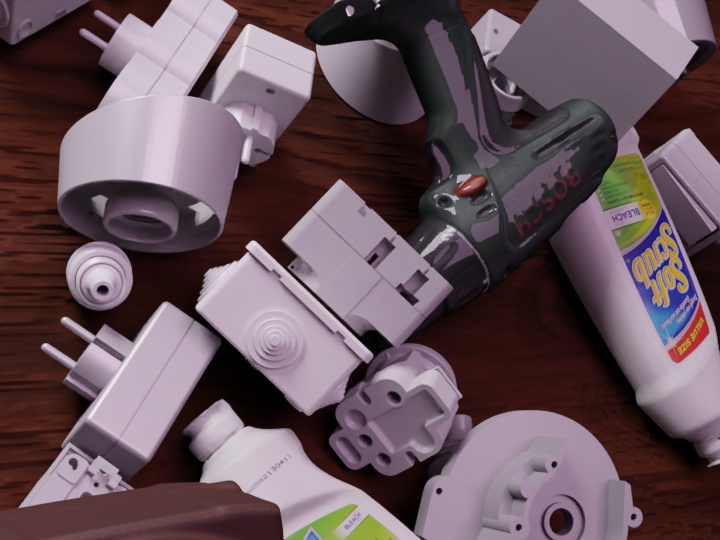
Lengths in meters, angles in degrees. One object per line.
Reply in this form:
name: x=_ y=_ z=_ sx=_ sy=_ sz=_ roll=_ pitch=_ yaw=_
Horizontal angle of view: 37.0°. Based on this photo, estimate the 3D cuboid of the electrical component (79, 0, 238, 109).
electrical component: x=-0.135 y=-0.131 z=0.660 sx=0.074 sy=0.052 sz=0.138 roll=32 pitch=52 yaw=-12

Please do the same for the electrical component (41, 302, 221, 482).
electrical component: x=-0.129 y=0.054 z=0.562 sx=0.076 sy=0.047 sz=0.083 roll=36 pitch=51 yaw=-10

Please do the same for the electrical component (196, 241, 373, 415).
electrical component: x=-0.044 y=0.031 z=0.598 sx=0.100 sy=0.100 sz=0.048 roll=44 pitch=87 yaw=-4

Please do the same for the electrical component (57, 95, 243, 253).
electrical component: x=-0.117 y=-0.051 z=0.597 sx=0.099 sy=0.099 sz=0.064 roll=15 pitch=64 yaw=-25

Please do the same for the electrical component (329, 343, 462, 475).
electrical component: x=0.025 y=0.078 z=0.631 sx=0.058 sy=0.078 sz=0.057 roll=52 pitch=29 yaw=-7

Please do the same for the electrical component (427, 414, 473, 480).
electrical component: x=0.062 y=0.119 z=0.648 sx=0.043 sy=0.043 sz=0.062 roll=12 pitch=57 yaw=-26

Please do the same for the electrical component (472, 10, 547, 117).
electrical component: x=0.134 y=-0.170 z=0.836 sx=0.083 sy=0.076 sz=0.047 roll=24 pitch=54 yaw=-19

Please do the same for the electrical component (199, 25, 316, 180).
electrical component: x=-0.069 y=-0.090 z=0.658 sx=0.047 sy=0.083 sz=0.075 roll=20 pitch=56 yaw=-22

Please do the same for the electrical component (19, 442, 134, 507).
electrical component: x=-0.141 y=0.120 z=0.506 sx=0.042 sy=0.064 sz=0.081 roll=37 pitch=51 yaw=-8

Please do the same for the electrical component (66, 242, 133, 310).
electrical component: x=-0.138 y=0.005 z=0.573 sx=0.035 sy=0.061 sz=0.035 roll=-3 pitch=101 yaw=-15

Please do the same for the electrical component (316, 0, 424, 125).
electrical component: x=0.019 y=-0.163 z=0.784 sx=0.099 sy=0.064 sz=0.099 roll=16 pitch=44 yaw=-16

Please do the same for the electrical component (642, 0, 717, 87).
electrical component: x=0.242 y=-0.182 z=0.895 sx=0.108 sy=0.108 sz=0.060 roll=-7 pitch=75 yaw=-35

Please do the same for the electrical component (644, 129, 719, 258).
electrical component: x=0.259 y=-0.051 z=0.857 sx=0.096 sy=0.062 sz=0.061 roll=50 pitch=50 yaw=1

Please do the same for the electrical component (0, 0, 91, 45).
electrical component: x=-0.189 y=-0.191 z=0.631 sx=0.048 sy=0.099 sz=0.099 roll=37 pitch=50 yaw=7

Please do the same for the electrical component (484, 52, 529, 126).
electrical component: x=0.094 y=-0.129 z=0.801 sx=0.066 sy=0.055 sz=0.048 roll=19 pitch=55 yaw=-22

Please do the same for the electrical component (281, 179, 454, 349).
electrical component: x=0.000 y=0.000 z=0.623 sx=0.089 sy=0.050 sz=0.055 roll=44 pitch=87 yaw=-4
